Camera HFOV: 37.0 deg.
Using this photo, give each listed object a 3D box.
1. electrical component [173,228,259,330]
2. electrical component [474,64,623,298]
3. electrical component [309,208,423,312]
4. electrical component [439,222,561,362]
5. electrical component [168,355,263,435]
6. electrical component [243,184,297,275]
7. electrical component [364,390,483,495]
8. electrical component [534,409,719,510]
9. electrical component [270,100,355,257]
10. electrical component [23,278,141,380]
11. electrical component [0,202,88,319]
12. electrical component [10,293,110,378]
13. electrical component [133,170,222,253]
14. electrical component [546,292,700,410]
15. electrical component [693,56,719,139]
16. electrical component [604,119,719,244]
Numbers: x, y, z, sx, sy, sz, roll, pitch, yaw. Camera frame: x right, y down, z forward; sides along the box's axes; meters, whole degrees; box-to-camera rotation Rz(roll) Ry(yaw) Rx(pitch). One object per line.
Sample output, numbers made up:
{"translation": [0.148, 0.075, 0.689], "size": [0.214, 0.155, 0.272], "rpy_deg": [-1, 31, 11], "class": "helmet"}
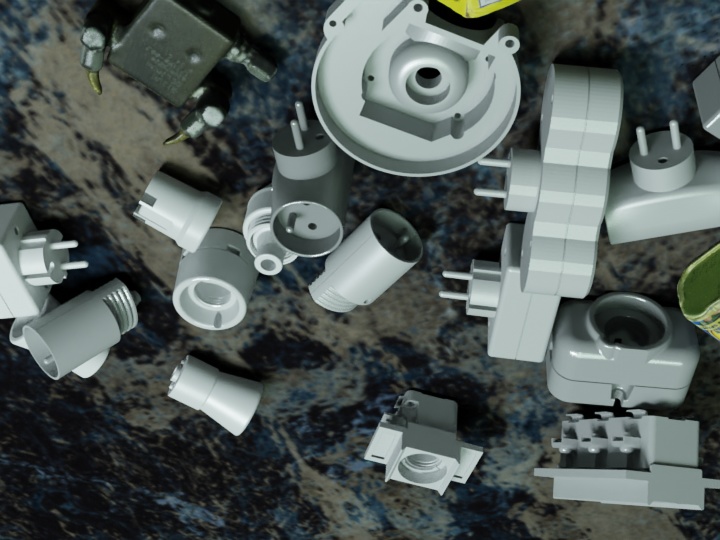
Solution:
{"translation": [-0.098, 0.007, 0.732], "size": [0.055, 0.047, 0.055], "rpy_deg": [3, 133, 4], "class": "electrical component"}
{"translation": [0.104, -0.052, 0.629], "size": [0.074, 0.052, 0.138], "rpy_deg": [6, 113, 2], "class": "electrical component"}
{"translation": [0.000, 0.000, 0.716], "size": [0.043, 0.043, 0.081], "rpy_deg": [31, 129, -21], "class": "electrical component"}
{"translation": [0.091, 0.013, 0.716], "size": [0.076, 0.047, 0.083], "rpy_deg": [7, 133, 1], "class": "electrical component"}
{"translation": [-0.112, 0.092, 0.819], "size": [0.065, 0.044, 0.044], "rpy_deg": [28, 130, -12], "class": "electrical component"}
{"translation": [-0.054, -0.024, 0.687], "size": [0.043, 0.062, 0.043], "rpy_deg": [4, 133, 4], "class": "electrical component"}
{"translation": [0.049, 0.129, 0.817], "size": [0.081, 0.063, 0.042], "rpy_deg": [16, 133, -7], "class": "electrical component"}
{"translation": [0.190, 0.136, 0.771], "size": [0.079, 0.063, 0.121], "rpy_deg": [9, 168, -19], "class": "electrical component"}
{"translation": [-0.030, -0.062, 0.639], "size": [0.043, 0.077, 0.079], "rpy_deg": [-3, 132, 10], "class": "electrical component"}
{"translation": [-0.190, 0.038, 0.757], "size": [0.043, 0.081, 0.043], "rpy_deg": [33, 141, 32], "class": "electrical component"}
{"translation": [-0.224, -0.008, 0.733], "size": [0.077, 0.047, 0.065], "rpy_deg": [-5, 132, 12], "class": "electrical component"}
{"translation": [-0.218, 0.051, 0.792], "size": [0.044, 0.044, 0.065], "rpy_deg": [-30, 127, 30], "class": "electrical component"}
{"translation": [-0.119, -0.039, 0.698], "size": [0.046, 0.040, 0.040], "rpy_deg": [28, 130, -10], "class": "electrical component"}
{"translation": [0.180, 0.055, 0.739], "size": [0.095, 0.053, 0.059], "rpy_deg": [5, 133, 3], "class": "electrical component"}
{"translation": [0.236, -0.101, 0.591], "size": [0.066, 0.047, 0.076], "rpy_deg": [27, 130, -18], "class": "electrical component"}
{"translation": [0.182, -0.056, 0.642], "size": [0.077, 0.043, 0.079], "rpy_deg": [-10, 131, 16], "class": "electrical component"}
